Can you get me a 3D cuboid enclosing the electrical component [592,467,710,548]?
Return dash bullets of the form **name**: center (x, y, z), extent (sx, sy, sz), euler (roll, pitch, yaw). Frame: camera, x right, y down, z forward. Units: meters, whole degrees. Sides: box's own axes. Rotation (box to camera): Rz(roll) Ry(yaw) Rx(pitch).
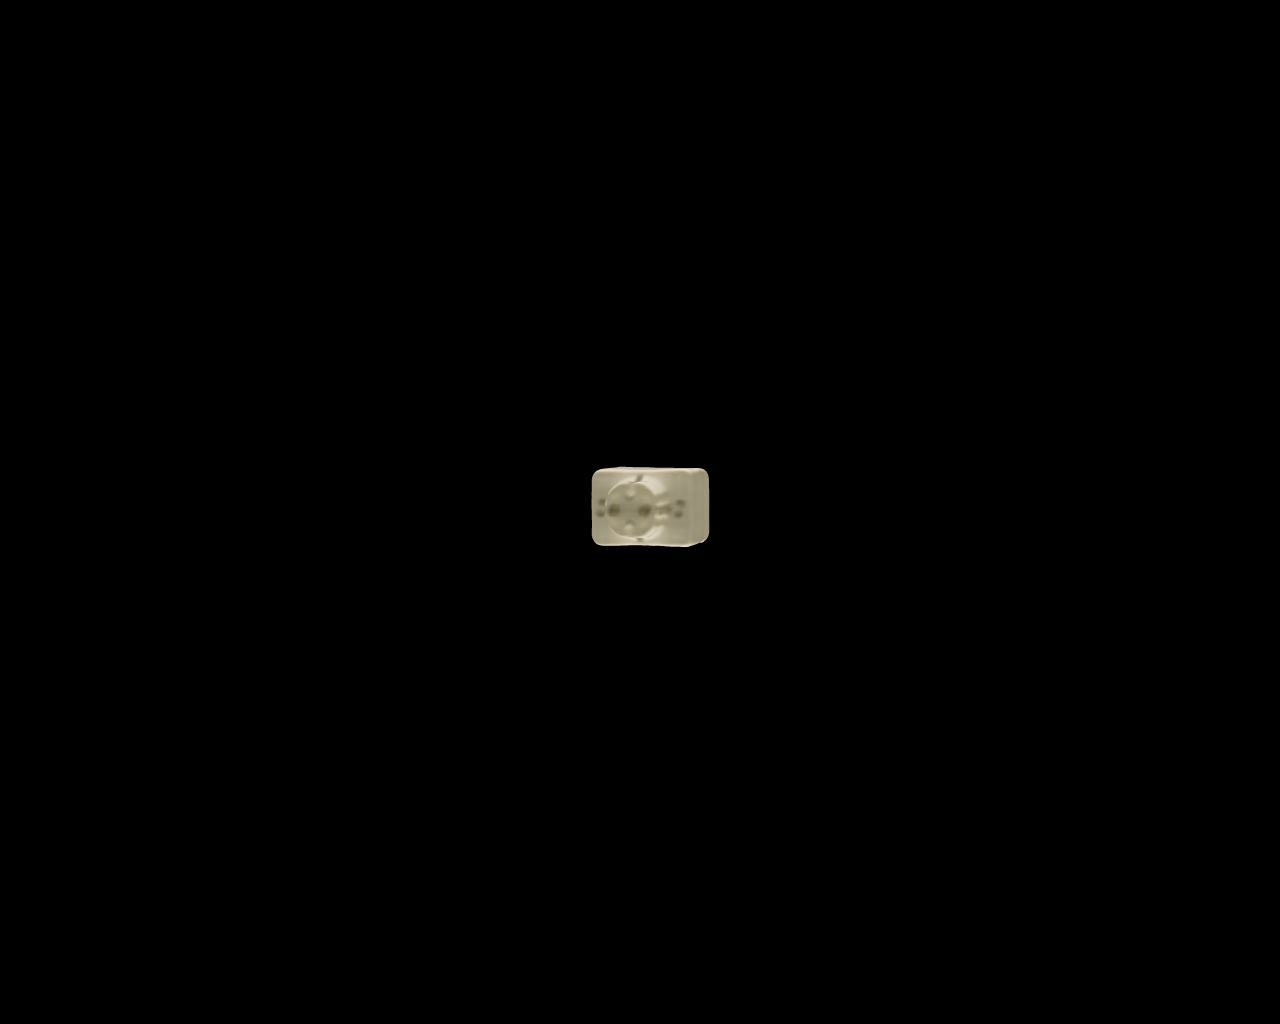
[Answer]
- **electrical component**: center (0.001, -0.003, 0.650), extent (0.066, 0.047, 0.077), euler (1, 4, 20)
